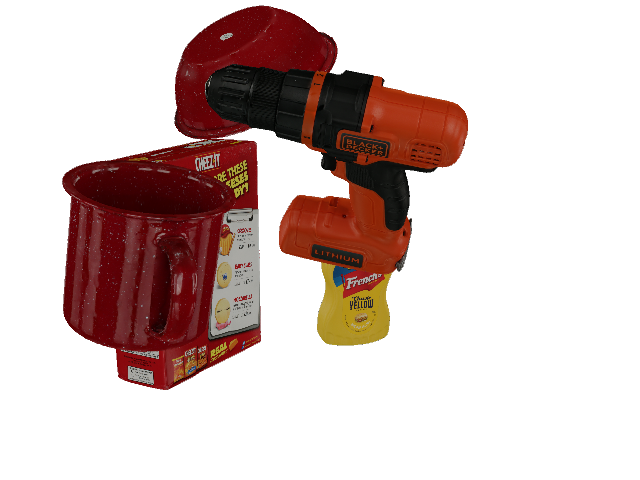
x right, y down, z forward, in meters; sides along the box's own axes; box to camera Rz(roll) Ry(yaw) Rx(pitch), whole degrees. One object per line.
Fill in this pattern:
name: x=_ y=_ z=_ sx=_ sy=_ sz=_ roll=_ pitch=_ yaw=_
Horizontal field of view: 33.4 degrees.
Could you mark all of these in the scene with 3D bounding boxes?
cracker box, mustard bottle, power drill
cracker box: x=-0.130 y=0.017 z=1.041 sx=0.072 sy=0.214 sz=0.163 roll=6 pitch=15 yaw=30
mustard bottle: x=0.049 y=0.042 z=1.404 sx=0.096 sy=0.192 sz=0.058 roll=-4 pitch=25 yaw=-16
power drill: x=0.007 y=-0.052 z=0.795 sx=0.184 sy=0.057 sz=0.188 roll=13 pitch=-30 yaw=6

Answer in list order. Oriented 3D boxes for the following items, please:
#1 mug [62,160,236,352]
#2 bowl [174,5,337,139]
mug: x=-0.092 y=0.013 z=0.576 sx=0.093 sy=0.081 sz=0.117 roll=-2 pitch=23 yaw=-29
bowl: x=-0.069 y=-0.159 z=0.941 sx=0.162 sy=0.055 sz=0.162 roll=-20 pitch=33 yaw=14
